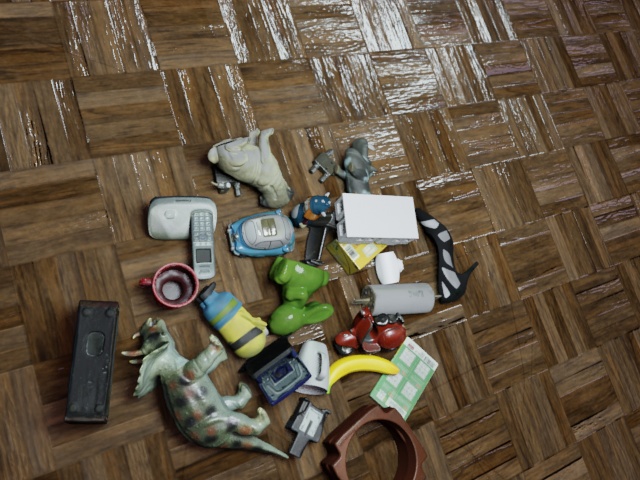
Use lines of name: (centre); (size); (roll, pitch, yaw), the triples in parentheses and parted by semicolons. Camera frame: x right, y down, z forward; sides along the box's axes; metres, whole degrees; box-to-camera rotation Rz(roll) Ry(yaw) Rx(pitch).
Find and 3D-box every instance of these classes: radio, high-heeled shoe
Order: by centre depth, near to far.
radio: (-0.426, 0.228, 1.014); (0.073, 0.131, 0.229); (4, 72, -19)
high-heeled shoe: (0.300, 0.042, 1.416); (0.145, 0.086, 0.249); (-44, 74, 3)

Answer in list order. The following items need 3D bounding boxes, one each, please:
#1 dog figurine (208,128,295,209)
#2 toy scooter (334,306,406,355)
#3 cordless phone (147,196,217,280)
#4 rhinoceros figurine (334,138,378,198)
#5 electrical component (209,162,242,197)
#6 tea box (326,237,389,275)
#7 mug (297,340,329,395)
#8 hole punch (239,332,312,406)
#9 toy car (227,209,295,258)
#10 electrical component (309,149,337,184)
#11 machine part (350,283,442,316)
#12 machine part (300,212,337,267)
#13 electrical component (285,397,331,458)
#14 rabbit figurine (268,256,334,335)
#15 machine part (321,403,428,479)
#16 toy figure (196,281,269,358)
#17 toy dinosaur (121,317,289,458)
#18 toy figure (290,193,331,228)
dog figurine: (-0.157, -0.144, 1.235); (0.172, 0.121, 0.190); (-21, 108, -18)
toy scooter: (0.126, 0.203, 1.242); (0.184, 0.135, 0.075); (-4, 41, -21)
cordless phone: (-0.297, -0.001, 1.167); (0.146, 0.089, 0.184); (-2, 79, -23)
rhinoceros figurine: (0.100, -0.168, 1.371); (0.112, 0.073, 0.190); (6, 77, -35)
electrical component: (-0.223, -0.155, 1.261); (0.078, 0.045, 0.102); (0, 74, -20)
tea box: (0.111, -0.003, 1.337); (0.169, 0.068, 0.098); (-37, 91, -28)
mug: (-0.015, 0.275, 1.185); (0.081, 0.109, 0.107); (14, 57, -15)
hole punch: (-0.090, 0.273, 1.139); (0.142, 0.116, 0.092); (-38, 104, -7)
toy car: (-0.125, -0.019, 1.229); (0.162, 0.103, 0.109); (-5, 75, -25)
electrical component: (0.016, -0.192, 1.382); (0.063, 0.021, 0.094); (43, 63, -5)
machine part: (0.191, 0.145, 1.318); (0.243, 0.079, 0.079); (0, 74, -21)
machine part: (-0.003, -0.004, 1.294); (0.039, 0.084, 0.139); (27, 75, -49)
electrical component: (-0.033, 0.409, 1.164); (0.075, 0.048, 0.119); (30, 66, -11)
rabbit figurine: (-0.056, 0.137, 1.221); (0.159, 0.121, 0.170); (20, 86, -23)
machine part: (0.118, 0.482, 1.183); (0.201, 0.087, 0.201); (-34, 88, -25)
toy figure: (-0.192, 0.175, 1.155); (0.180, 0.082, 0.089); (44, 74, -10)
toy dinosaur: (-0.235, 0.328, 1.076); (0.192, 0.131, 0.404); (-32, 92, -14)
toy figure: (-0.024, -0.068, 1.254); (0.058, 0.154, 0.064); (-11, 80, -27)
